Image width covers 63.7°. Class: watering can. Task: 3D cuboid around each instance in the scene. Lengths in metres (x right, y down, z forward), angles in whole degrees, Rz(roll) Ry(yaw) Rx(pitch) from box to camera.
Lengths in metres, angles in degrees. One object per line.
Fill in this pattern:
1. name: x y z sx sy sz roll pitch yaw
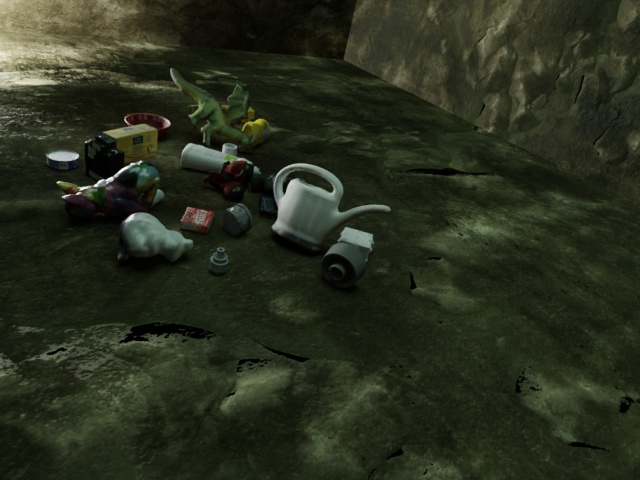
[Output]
1. watering can: 0.004 -0.070 1.387 0.350 0.222 0.104 28 13 25

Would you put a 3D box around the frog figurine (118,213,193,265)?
1. frog figurine: -0.383 -0.004 1.212 0.159 0.122 0.138 -2 11 -4

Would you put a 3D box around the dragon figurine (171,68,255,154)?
1. dragon figurine: -0.368 -0.492 1.901 0.242 0.408 0.123 -25 9 9
